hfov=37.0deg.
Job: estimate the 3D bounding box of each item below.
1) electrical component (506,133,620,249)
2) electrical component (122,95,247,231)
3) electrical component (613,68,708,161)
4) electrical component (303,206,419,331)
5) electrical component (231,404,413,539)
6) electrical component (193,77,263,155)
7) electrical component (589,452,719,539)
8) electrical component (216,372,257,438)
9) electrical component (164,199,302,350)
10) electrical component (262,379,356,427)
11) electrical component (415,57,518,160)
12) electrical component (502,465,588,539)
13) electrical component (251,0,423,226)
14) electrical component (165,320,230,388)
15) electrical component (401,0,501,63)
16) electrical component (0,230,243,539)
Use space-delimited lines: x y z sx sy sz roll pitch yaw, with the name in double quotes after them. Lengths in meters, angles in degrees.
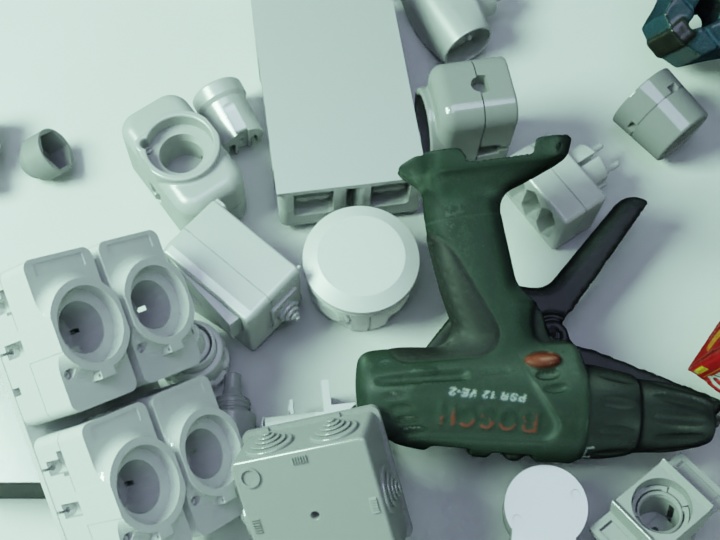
0.156 -0.067 0.792 0.077 0.047 0.065 -32 71 -15 "electrical component"
-0.127 -0.076 0.778 0.054 0.059 0.095 -34 72 -15 "electrical component"
0.228 -0.116 0.813 0.055 0.055 0.047 -37 76 -16 "electrical component"
0.000 0.000 0.755 0.080 0.051 0.080 1 67 -2 "electrical component"
-0.023 0.137 0.646 0.100 0.048 0.099 -13 102 11 "electrical component"
-0.098 -0.115 0.808 0.040 0.040 0.046 -26 76 -13 "electrical component"
0.189 0.160 0.685 0.081 0.063 0.042 -34 59 -15 "electrical component"
-0.086 0.099 0.718 0.035 0.035 0.061 0 64 -2 "electrical component"
-0.084 0.011 0.741 0.096 0.061 0.061 39 71 13 "electrical component"
-0.031 0.118 0.709 0.064 0.042 0.081 -7 67 -1 "electrical component"
0.074 -0.108 0.780 0.059 0.095 0.053 -9 67 -6 "electrical component"
0.111 0.188 0.659 0.052 0.073 0.138 6 71 7 "electrical component"
-0.020 -0.131 0.805 0.105 0.060 0.186 -7 67 -5 "electrical component"
-0.113 0.053 0.721 0.048 0.062 0.048 1 67 -2 "electrical component"
0.082 -0.212 0.854 0.079 0.043 0.077 -26 70 -13 "electrical component"
-0.143 0.078 0.648 0.105 0.060 0.186 -20 91 -53 "electrical component"
